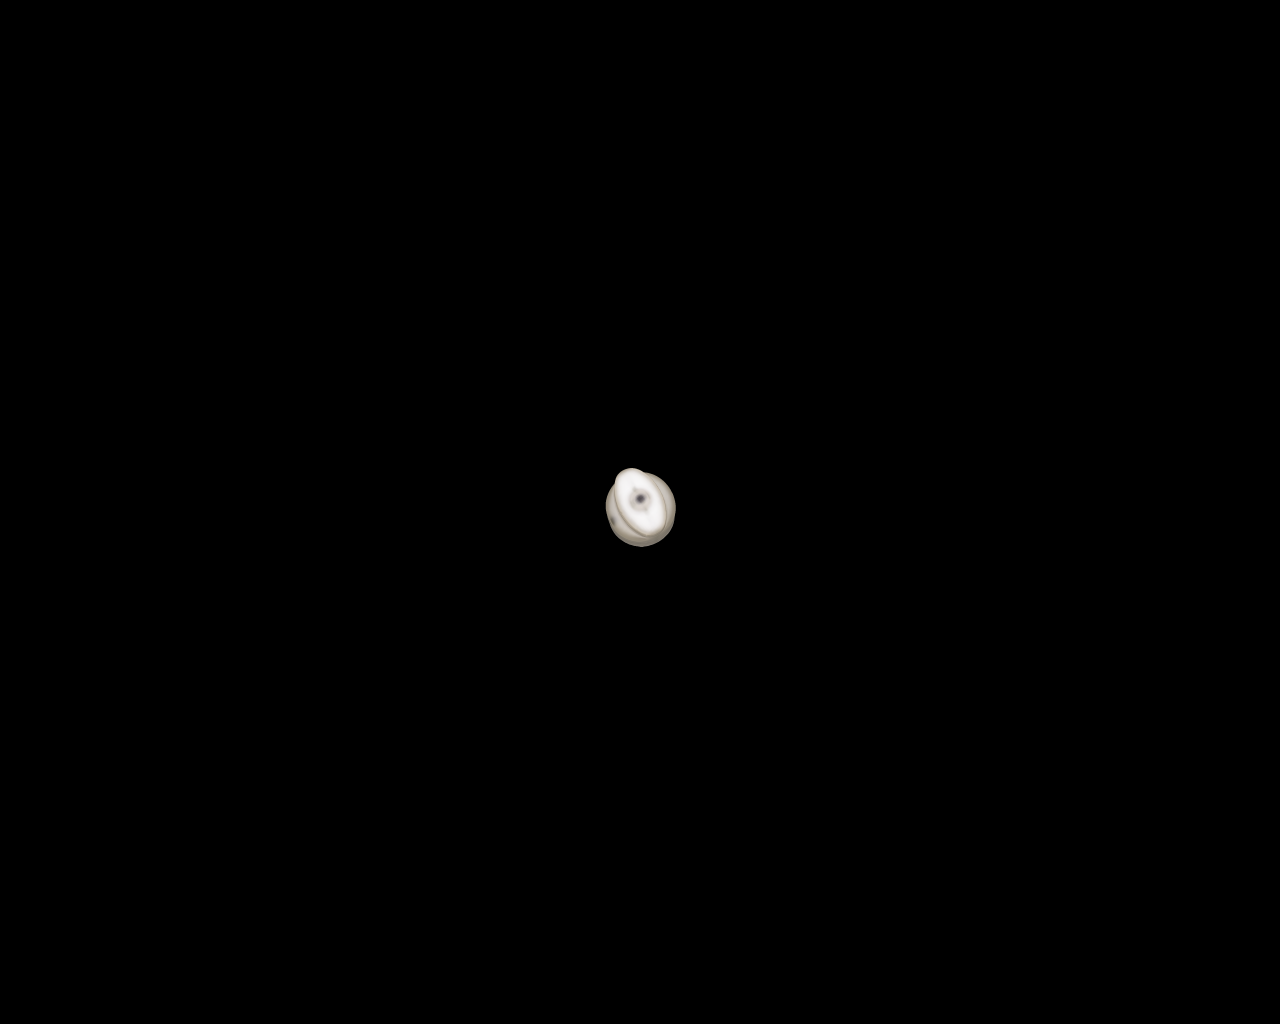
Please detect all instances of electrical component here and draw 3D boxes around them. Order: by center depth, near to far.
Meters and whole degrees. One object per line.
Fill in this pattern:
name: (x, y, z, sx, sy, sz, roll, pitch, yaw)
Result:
electrical component: (0.001, -0.003, 0.650, 0.043, 0.043, 0.081, 0, -8, 0)
